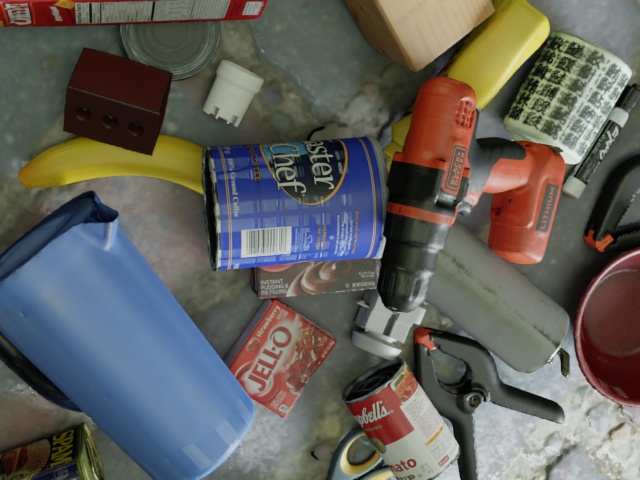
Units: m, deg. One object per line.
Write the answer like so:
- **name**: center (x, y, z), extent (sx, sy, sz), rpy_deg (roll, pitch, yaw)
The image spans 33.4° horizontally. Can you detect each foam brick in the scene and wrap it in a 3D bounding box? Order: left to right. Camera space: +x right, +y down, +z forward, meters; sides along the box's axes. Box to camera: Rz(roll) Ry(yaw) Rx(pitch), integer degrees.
- **foam brick**: center (-0.165, -0.113, 0.871), extent (0.078, 0.051, 0.053), rpy_deg (15, 140, -6)

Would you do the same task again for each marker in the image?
- **marker**: center (0.268, -0.095, 1.009), extent (0.020, 0.020, 0.121), rpy_deg (31, 93, -17)

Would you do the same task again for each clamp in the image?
- **clamp**: center (0.155, 0.146, 1.020), extent (0.120, 0.039, 0.171), rpy_deg (-32, 107, -5)
- **clamp**: center (0.350, -0.051, 1.028), extent (0.210, 0.036, 0.164), rpy_deg (-43, 108, 1)

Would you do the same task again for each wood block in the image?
- **wood block**: center (0.048, -0.249, 0.855), extent (0.091, 0.090, 0.206), rpy_deg (-38, 128, -4)

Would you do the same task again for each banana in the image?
- **banana**: center (-0.152, -0.059, 0.909), extent (0.197, 0.037, 0.070), rpy_deg (12, 97, -15)

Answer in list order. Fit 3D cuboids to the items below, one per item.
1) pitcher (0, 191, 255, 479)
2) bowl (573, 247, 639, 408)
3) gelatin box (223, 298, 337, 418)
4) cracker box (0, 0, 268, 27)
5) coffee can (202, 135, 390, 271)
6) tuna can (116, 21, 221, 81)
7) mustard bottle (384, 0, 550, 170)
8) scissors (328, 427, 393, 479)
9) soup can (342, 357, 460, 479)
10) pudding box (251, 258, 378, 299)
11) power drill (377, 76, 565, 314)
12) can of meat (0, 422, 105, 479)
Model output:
- **pitcher**: center (-0.174, 0.093, 0.892), extent (0.145, 0.149, 0.242), rpy_deg (-43, 108, -16)
- **bowl**: center (0.308, 0.078, 1.034), extent (0.162, 0.055, 0.162), rpy_deg (-3, 102, -13)
- **gelatin box**: center (-0.040, 0.106, 0.972), extent (0.073, 0.030, 0.089), rpy_deg (34, 92, -17)
- **cracker box**: center (-0.154, -0.254, 0.832), extent (0.213, 0.072, 0.164), rpy_deg (-5, 82, -11)
- **coffee can**: center (-0.022, -0.030, 0.874), extent (0.140, 0.103, 0.103), rpy_deg (-5, 102, -10)
- **tuna can**: center (-0.127, -0.176, 0.893), extent (0.086, 0.034, 0.086), rpy_deg (-3, 102, -13)
- **mustard bottle**: center (0.117, -0.122, 0.928), extent (0.058, 0.096, 0.191), rpy_deg (38, 91, -4)
- **scissors**: center (-0.005, 0.240, 1.015), extent (0.201, 0.016, 0.096), rpy_deg (-16, 103, -10)
- **soup can**: center (0.076, 0.169, 0.985), extent (0.068, 0.068, 0.102), rpy_deg (-34, 98, -5)
- **pudding box**: center (-0.006, 0.001, 0.954), extent (0.113, 0.039, 0.090), rpy_deg (-5, 101, -13)
- **power drill**: center (0.123, -0.026, 0.869), extent (0.187, 0.057, 0.184), rpy_deg (9, 96, -51)
- **can of meat**: center (-0.232, 0.207, 0.911), extent (0.084, 0.102, 0.057), rpy_deg (-19, 105, -7)
